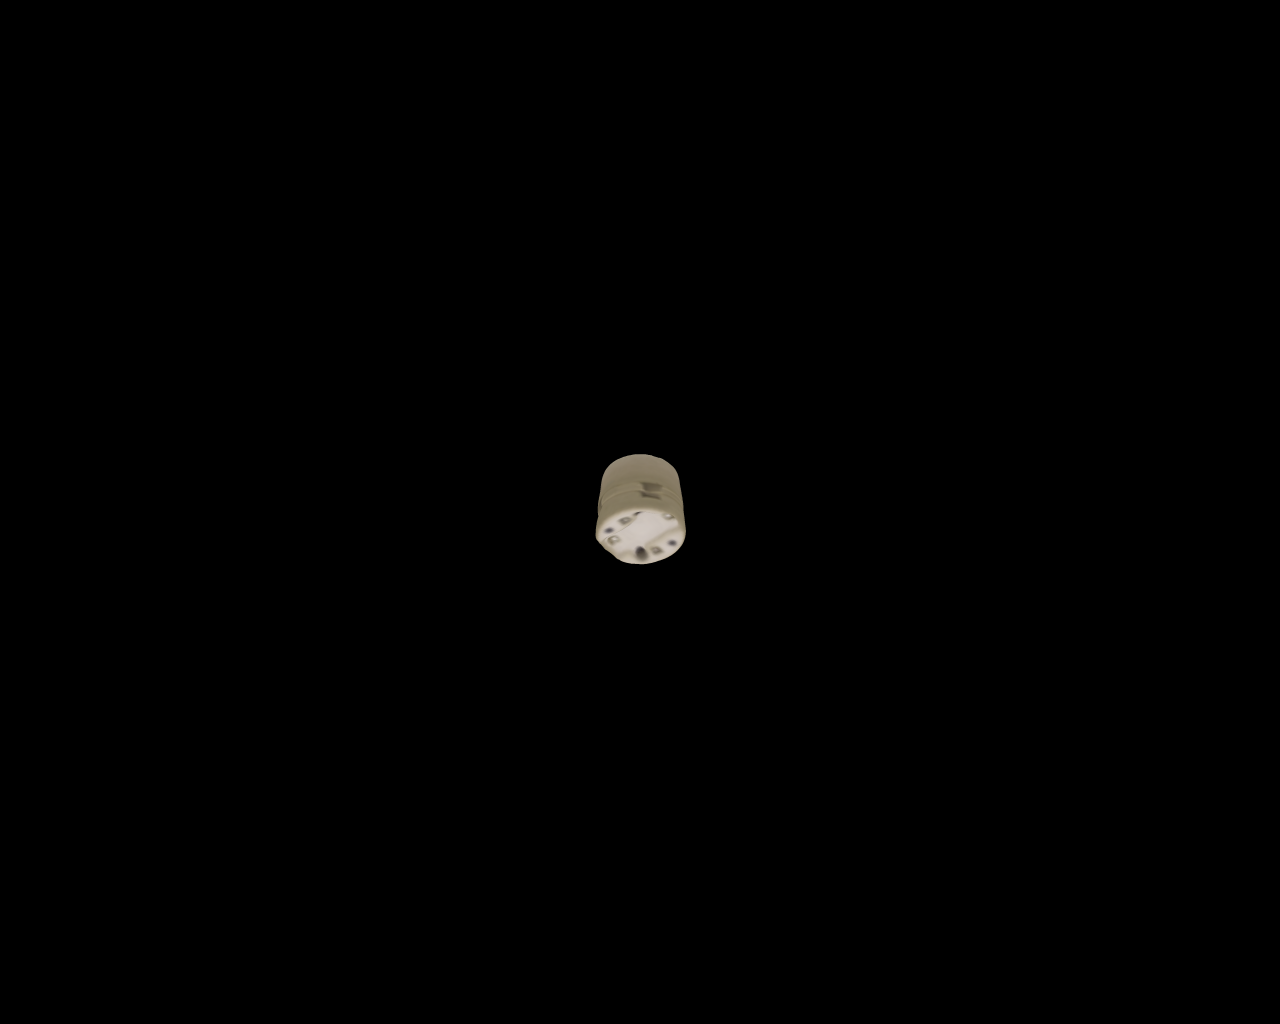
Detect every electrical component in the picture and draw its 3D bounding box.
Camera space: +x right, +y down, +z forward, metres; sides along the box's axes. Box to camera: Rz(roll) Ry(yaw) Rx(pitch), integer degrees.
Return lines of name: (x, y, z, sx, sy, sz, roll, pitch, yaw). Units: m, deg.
electrical component: (0.001, -0.003, 0.650, 0.055, 0.047, 0.055, 0, -40, 0)
